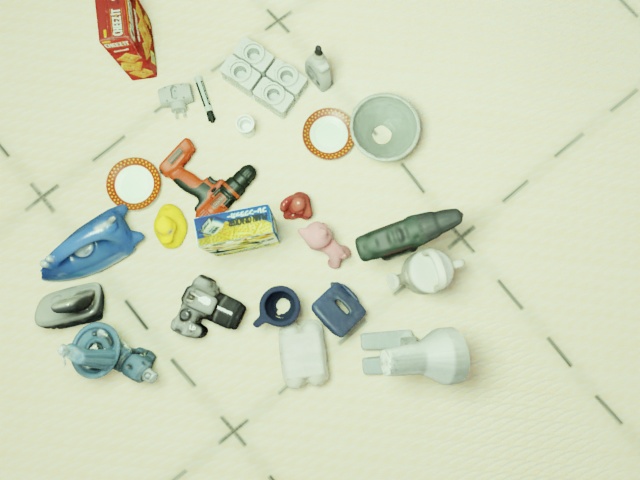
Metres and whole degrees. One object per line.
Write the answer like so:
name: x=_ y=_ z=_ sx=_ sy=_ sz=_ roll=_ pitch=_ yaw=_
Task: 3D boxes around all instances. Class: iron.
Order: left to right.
iron: x=-0.538 y=0.018 z=1.286 sx=0.258 sy=0.141 sz=0.118 roll=-33 pitch=85 yaw=-4

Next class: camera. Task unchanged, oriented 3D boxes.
camera: x=-0.248 y=0.165 z=1.295 sx=0.137 sy=0.101 sz=0.143 roll=24 pitch=84 yaw=2

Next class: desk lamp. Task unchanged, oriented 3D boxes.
desk lamp: x=0.199 y=0.253 z=1.237 sx=0.203 sy=0.213 sz=0.118 roll=-5 pitch=84 yaw=-1

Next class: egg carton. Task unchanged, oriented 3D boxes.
egg carton: x=-0.039 y=0.260 z=1.304 sx=0.107 sy=0.069 sz=0.150 roll=-9 pitch=84 yaw=-2

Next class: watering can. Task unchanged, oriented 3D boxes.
watering can: x=0.237 y=0.073 z=1.268 sx=0.173 sy=0.194 sz=0.101 roll=-37 pitch=85 yaw=-5

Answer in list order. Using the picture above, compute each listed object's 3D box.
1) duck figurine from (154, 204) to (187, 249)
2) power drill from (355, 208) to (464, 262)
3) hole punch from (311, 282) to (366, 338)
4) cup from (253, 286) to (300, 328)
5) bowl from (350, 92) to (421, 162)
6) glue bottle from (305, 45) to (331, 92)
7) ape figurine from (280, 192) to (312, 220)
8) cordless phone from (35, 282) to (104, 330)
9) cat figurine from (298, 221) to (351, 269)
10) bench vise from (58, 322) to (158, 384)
duck figurine: x=-0.353 y=-0.035 z=1.323 sx=0.077 sy=0.086 sz=0.104 roll=-4 pitch=84 yaw=-1
power drill: x=0.187 y=-0.009 z=1.269 sx=0.229 sy=0.208 sz=0.075 roll=-20 pitch=84 yaw=-3
hole punch: x=0.042 y=0.156 z=1.307 sx=0.101 sy=0.091 sz=0.108 roll=-44 pitch=86 yaw=-5
cup: x=-0.099 y=0.159 z=1.302 sx=0.118 sy=0.095 sz=0.091 roll=-38 pitch=85 yaw=-5
bowl: x=0.151 y=-0.260 z=1.364 sx=0.167 sy=0.074 sz=0.167 roll=0 pitch=84 yaw=-1
glue bottle: x=-0.003 y=-0.408 z=1.328 sx=0.037 sy=0.173 sz=0.078 roll=-37 pitch=85 yaw=-4
ape figurine: x=-0.052 y=-0.079 z=1.331 sx=0.078 sy=0.092 sz=0.076 roll=36 pitch=84 yaw=3
cordless phone: x=-0.564 y=0.145 z=1.249 sx=0.147 sy=0.185 sz=0.094 roll=-17 pitch=84 yaw=-3
cat figurine: x=0.012 y=0.005 z=1.310 sx=0.128 sy=0.117 sz=0.067 roll=40 pitch=85 yaw=4
bench vise: x=-0.450 y=0.242 z=1.223 sx=0.207 sy=0.219 sz=0.121 roll=8 pitch=83 yaw=0
